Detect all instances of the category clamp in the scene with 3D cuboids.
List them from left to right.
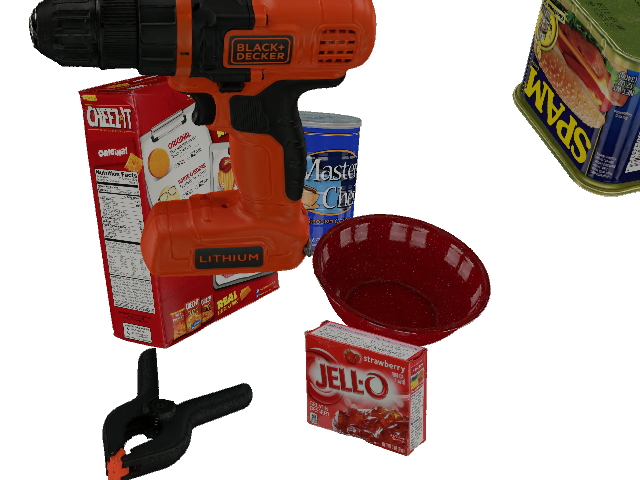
[{"bbox_3d":[-0.155,0.159,0.991,0.120,0.039,0.171,18,29,25],"label":"clamp"}]

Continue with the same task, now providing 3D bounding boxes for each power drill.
[{"bbox_3d":[-0.067,-0.063,0.615,0.184,0.188,0.057,-1,43,-10],"label":"power drill"}]

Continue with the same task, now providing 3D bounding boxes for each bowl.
[{"bbox_3d":[0.069,0.046,0.967,0.162,0.055,0.162,7,39,-5],"label":"bowl"}]

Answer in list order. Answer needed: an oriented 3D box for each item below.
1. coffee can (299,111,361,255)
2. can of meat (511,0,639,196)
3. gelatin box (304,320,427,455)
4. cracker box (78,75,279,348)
[{"bbox_3d":[-0.012,-0.063,1.139,0.103,0.140,0.103,4,12,-1],"label":"coffee can"},{"bbox_3d":[0.151,-0.089,0.566,0.057,0.084,0.102,-12,48,-16],"label":"can of meat"},{"bbox_3d":[0.031,0.103,0.752,0.089,0.073,0.030,13,24,33],"label":"gelatin box"},{"bbox_3d":[-0.115,-0.037,0.914,0.072,0.214,0.163,6,19,33],"label":"cracker box"}]
